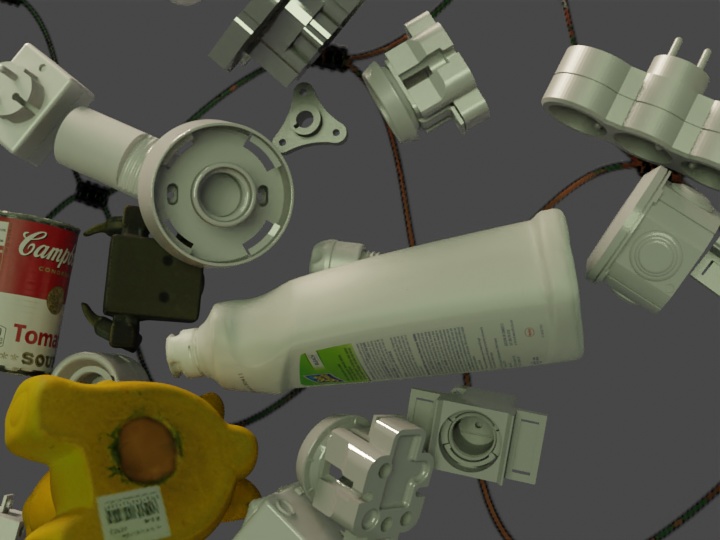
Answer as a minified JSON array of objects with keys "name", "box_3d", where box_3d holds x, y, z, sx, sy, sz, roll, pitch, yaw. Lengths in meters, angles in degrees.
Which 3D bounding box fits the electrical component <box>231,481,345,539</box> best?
[{"name":"electrical component","box_3d":[-0.024,0.171,0.631,0.100,0.100,0.048,42,103,14]}]

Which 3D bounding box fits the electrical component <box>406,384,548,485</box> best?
[{"name":"electrical component","box_3d":[0.069,0.096,0.643,0.081,0.064,0.042,11,97,12]}]

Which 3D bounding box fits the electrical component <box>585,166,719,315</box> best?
[{"name":"electrical component","box_3d":[0.173,-0.017,0.636,0.051,0.080,0.080,34,88,9]}]

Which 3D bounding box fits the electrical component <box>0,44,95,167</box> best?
[{"name":"electrical component","box_3d":[-0.231,-0.117,0.729,0.047,0.077,0.065,39,89,14]}]

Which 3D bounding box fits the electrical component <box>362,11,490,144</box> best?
[{"name":"electrical component","box_3d":[0.039,-0.117,0.689,0.057,0.058,0.078,-30,77,2]}]

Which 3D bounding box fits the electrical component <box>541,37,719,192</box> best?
[{"name":"electrical component","box_3d":[0.190,-0.107,0.661,0.138,0.052,0.073,26,86,14]}]

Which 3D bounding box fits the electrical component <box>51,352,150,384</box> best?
[{"name":"electrical component","box_3d":[-0.170,0.080,0.700,0.055,0.047,0.055,-2,80,10]}]

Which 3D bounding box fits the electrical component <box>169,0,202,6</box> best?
[{"name":"electrical component","box_3d":[-0.126,-0.209,0.741,0.040,0.046,0.040,-2,80,10]}]

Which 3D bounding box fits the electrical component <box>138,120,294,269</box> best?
[{"name":"electrical component","box_3d":[-0.091,-0.049,0.691,0.099,0.064,0.099,-1,94,-15]}]

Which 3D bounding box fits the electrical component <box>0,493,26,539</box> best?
[{"name":"electrical component","box_3d":[-0.247,0.176,0.700,0.055,0.048,0.066,14,84,5]}]

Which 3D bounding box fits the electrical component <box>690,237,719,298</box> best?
[{"name":"electrical component","box_3d":[0.234,-0.014,0.631,0.042,0.064,0.081,39,90,13]}]

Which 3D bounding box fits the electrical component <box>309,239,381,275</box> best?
[{"name":"electrical component","box_3d":[0.000,0.000,0.688,0.061,0.035,0.035,7,82,9]}]

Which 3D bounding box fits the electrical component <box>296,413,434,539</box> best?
[{"name":"electrical component","box_3d":[0.001,0.116,0.616,0.057,0.058,0.078,23,102,44]}]

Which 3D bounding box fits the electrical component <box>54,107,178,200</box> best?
[{"name":"electrical component","box_3d":[-0.160,-0.076,0.726,0.081,0.043,0.043,24,86,14]}]
